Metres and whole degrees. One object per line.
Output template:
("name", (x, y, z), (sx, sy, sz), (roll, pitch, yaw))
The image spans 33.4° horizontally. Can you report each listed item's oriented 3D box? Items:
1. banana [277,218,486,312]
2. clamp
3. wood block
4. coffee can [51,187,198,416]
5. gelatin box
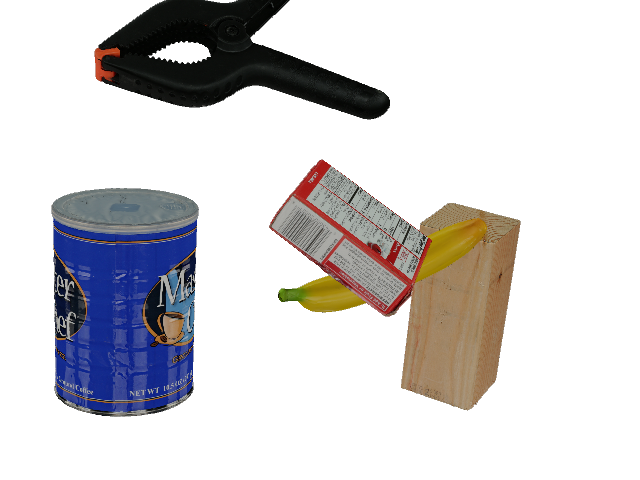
("banana", (0.062, 0.029, 0.980), (0.198, 0.037, 0.069), (-22, -9, 9))
("clamp", (-0.059, -0.138, 0.789), (0.209, 0.165, 0.036), (-18, -27, -19))
("wood block", (0.159, 0.074, 1.218), (0.090, 0.206, 0.090), (16, 25, 25))
("coffee can", (-0.141, 0.042, 0.772), (0.103, 0.140, 0.103), (3, 16, -1))
("gelatin box", (0.020, -0.003, 0.635), (0.089, 0.030, 0.073), (37, 25, -2))
